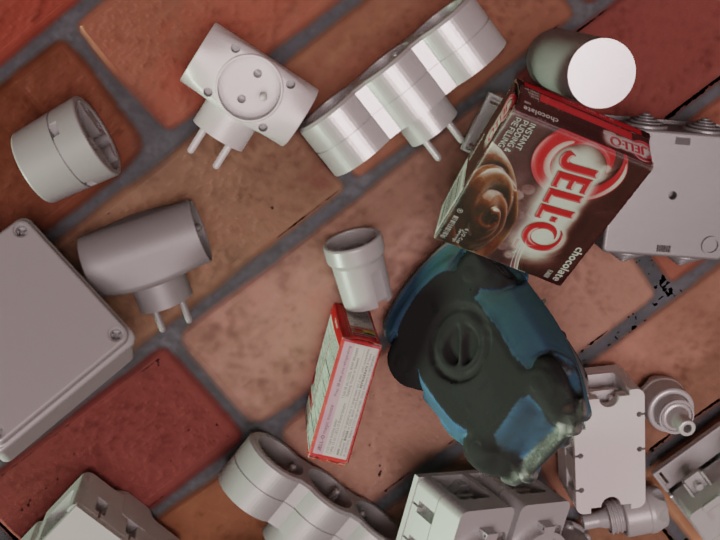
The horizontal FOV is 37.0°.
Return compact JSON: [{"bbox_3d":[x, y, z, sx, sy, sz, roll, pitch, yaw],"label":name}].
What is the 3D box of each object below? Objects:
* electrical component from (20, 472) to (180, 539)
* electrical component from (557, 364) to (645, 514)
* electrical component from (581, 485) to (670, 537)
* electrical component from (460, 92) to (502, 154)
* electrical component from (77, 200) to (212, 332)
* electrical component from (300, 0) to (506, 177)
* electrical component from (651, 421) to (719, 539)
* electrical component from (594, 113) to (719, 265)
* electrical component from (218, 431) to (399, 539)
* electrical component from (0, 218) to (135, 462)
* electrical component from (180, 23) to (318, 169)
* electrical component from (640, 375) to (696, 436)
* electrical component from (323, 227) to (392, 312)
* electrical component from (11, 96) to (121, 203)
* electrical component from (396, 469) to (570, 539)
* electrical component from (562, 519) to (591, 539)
[{"bbox_3d":[-0.208,0.227,0.755,0.089,0.061,0.150,42,98,-14],"label":"electrical component"},{"bbox_3d":[0.169,0.117,0.762,0.050,0.055,0.089,-6,106,-4],"label":"electrical component"},{"bbox_3d":[0.194,0.180,0.794,0.061,0.035,0.035,-11,106,0],"label":"electrical component"},{"bbox_3d":[0.112,-0.078,0.698,0.081,0.063,0.042,23,101,-11],"label":"electrical component"},{"bbox_3d":[-0.135,0.003,0.708,0.077,0.043,0.079,-19,107,0],"label":"electrical component"},{"bbox_3d":[0.037,-0.104,0.689,0.138,0.052,0.073,-38,106,6],"label":"electrical component"},{"bbox_3d":[0.286,0.144,0.777,0.121,0.063,0.078,-38,106,6],"label":"electrical component"},{"bbox_3d":[0.201,-0.054,0.721,0.100,0.048,0.099,4,105,-6],"label":"electrical component"},{"bbox_3d":[-0.044,0.182,0.762,0.138,0.052,0.073,36,100,-14],"label":"electrical component"},{"bbox_3d":[-0.215,0.043,0.670,0.109,0.056,0.108,-41,83,-20],"label":"electrical component"},{"bbox_3d":[-0.080,-0.102,0.683,0.077,0.044,0.079,32,100,-13],"label":"electrical component"},{"bbox_3d":[0.220,0.099,0.759,0.035,0.061,0.035,-2,106,-5],"label":"electrical component"},{"bbox_3d":[0.000,0.000,0.723,0.040,0.040,0.046,-15,112,-1],"label":"electrical component"},{"bbox_3d":[-0.185,-0.074,0.677,0.047,0.055,0.055,-26,106,6],"label":"electrical component"},{"bbox_3d":[0.073,0.239,0.763,0.105,0.060,0.186,4,107,-37],"label":"electrical component"},{"bbox_3d":[0.153,0.216,0.785,0.048,0.062,0.048,-1,106,-5],"label":"electrical component"}]
